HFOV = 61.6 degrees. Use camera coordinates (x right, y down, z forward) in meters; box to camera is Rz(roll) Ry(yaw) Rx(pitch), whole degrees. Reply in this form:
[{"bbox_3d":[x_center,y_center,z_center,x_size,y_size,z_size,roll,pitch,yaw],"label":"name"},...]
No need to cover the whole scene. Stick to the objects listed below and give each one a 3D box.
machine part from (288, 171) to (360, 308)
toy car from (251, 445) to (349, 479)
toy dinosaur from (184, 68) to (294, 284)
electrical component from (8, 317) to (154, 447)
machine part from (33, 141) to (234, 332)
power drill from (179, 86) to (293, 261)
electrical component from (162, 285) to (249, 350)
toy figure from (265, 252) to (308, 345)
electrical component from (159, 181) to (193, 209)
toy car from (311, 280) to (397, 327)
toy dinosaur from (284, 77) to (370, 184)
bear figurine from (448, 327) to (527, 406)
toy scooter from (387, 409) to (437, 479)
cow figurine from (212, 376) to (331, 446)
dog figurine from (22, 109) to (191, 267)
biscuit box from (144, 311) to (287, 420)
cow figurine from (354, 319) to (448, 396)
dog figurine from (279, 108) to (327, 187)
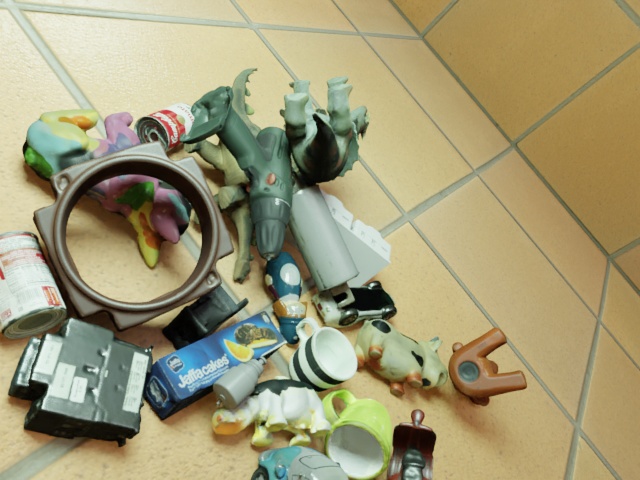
[{"bbox_3d":[-0.002,-0.003,0.905,0.079,0.079,0.243,-23,87,-54],"label":"machine part"},{"bbox_3d":[-0.012,0.322,0.655,0.109,0.103,0.162,17,43,-36],"label":"toy car"},{"bbox_3d":[-0.137,-0.147,0.954,0.198,0.105,0.471,26,53,-54],"label":"toy dinosaur"},{"bbox_3d":[-0.260,0.153,0.589,0.134,0.058,0.115,27,37,-27],"label":"electrical component"},{"bbox_3d":[-0.223,-0.005,0.659,0.201,0.087,0.201,-24,94,-24],"label":"machine part"},{"bbox_3d":[-0.108,-0.109,0.796,0.207,0.086,0.232,42,41,-39],"label":"power drill"},{"bbox_3d":[-0.151,0.100,0.745,0.048,0.075,0.119,49,38,2],"label":"electrical component"},{"bbox_3d":[-0.054,0.094,0.877,0.064,0.057,0.154,-10,58,-8],"label":"toy figure"},{"bbox_3d":[-0.232,-0.077,0.848,0.021,0.094,0.063,69,38,-56],"label":"electrical component"},{"bbox_3d":[0.070,0.118,0.988,0.201,0.056,0.073,4,47,-47],"label":"toy car"},{"bbox_3d":[0.005,-0.163,0.894,0.405,0.131,0.192,-71,153,-64],"label":"toy dinosaur"},{"bbox_3d":[0.308,0.248,1.013,0.195,0.132,0.120,37,30,-62],"label":"bear figurine"},{"bbox_3d":[0.135,0.329,0.783,0.075,0.135,0.184,7,33,10],"label":"toy scooter"},{"bbox_3d":[-0.070,0.220,0.721,0.167,0.068,0.098,23,36,-37],"label":"cow figurine"},{"bbox_3d":[-0.281,-0.067,0.744,0.191,0.108,0.219,-16,71,-54],"label":"dog figurine"},{"bbox_3d":[-0.136,0.160,0.713,0.059,0.063,0.202,54,34,12],"label":"biscuit box"},{"bbox_3d":[0.150,0.207,0.965,0.195,0.085,0.127,34,43,-18],"label":"cow figurine"},{"bbox_3d":[-0.033,-0.163,1.143,0.172,0.121,0.190,32,60,-63],"label":"dog figurine"}]
